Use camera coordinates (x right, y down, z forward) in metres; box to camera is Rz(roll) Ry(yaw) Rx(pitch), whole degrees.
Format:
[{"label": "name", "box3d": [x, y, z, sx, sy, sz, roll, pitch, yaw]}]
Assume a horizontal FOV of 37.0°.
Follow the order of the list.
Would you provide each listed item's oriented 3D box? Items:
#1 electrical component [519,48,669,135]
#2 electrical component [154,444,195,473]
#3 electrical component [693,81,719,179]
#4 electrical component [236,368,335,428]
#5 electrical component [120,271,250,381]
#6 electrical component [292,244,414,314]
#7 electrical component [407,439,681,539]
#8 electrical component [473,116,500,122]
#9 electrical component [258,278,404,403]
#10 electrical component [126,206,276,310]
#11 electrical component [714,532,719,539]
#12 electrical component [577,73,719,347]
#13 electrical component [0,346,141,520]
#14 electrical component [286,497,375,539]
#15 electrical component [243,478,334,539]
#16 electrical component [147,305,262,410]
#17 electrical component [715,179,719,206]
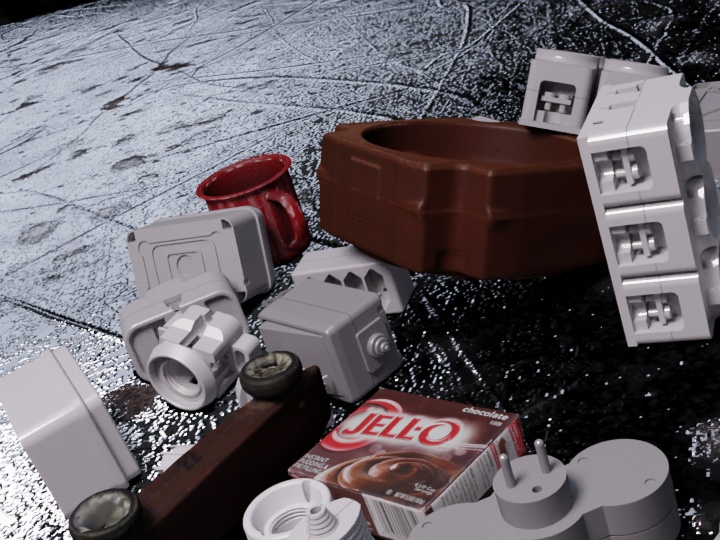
[{"label": "electrical component", "box3d": [0.205, -0.151, 0.920, 0.105, 0.060, 0.186, 12, 14, 13]}, {"label": "electrical component", "box3d": [-0.103, 0.129, 0.685, 0.046, 0.040, 0.040, -6, 27, 37]}, {"label": "electrical component", "box3d": [0.313, -0.112, 0.875, 0.109, 0.056, 0.108, 1, 31, 36]}, {"label": "electrical component", "box3d": [-0.053, 0.088, 0.728, 0.066, 0.048, 0.055, -29, 34, -22]}, {"label": "electrical component", "box3d": [-0.144, 0.043, 0.873, 0.095, 0.053, 0.059, -22, 25, -8]}, {"label": "electrical component", "box3d": [0.000, 0.000, 0.870, 0.083, 0.047, 0.075, -8, 27, 23]}, {"label": "electrical component", "box3d": [0.088, 0.117, 0.533, 0.138, 0.073, 0.052, -21, 25, -6]}, {"label": "electrical component", "box3d": [0.104, -0.099, 1.001, 0.100, 0.048, 0.100, -26, 26, -17]}, {"label": "electrical component", "box3d": [-0.019, 0.052, 0.758, 0.061, 0.061, 0.096, -36, 30, -33]}, {"label": "electrical component", "box3d": [-0.138, -0.010, 0.942, 0.113, 0.078, 0.057, -6, 11, 25]}, {"label": "electrical component", "box3d": [0.159, 0.159, 0.413, 0.186, 0.060, 0.105, -29, 26, -22]}, {"label": "electrical component", "box3d": [0.194, -0.039, 0.691, 0.062, 0.150, 0.089, -7, 27, 27]}, {"label": "electrical component", "box3d": [-0.205, 0.110, 0.748, 0.057, 0.078, 0.113, -30, 27, -17]}, {"label": "electrical component", "box3d": [-0.009, 0.149, 0.526, 0.043, 0.081, 0.043, -15, 25, 7]}, {"label": "electrical component", "box3d": [-0.033, 0.147, 0.586, 0.055, 0.047, 0.055, -15, 25, 7]}, {"label": "electrical component", "box3d": [-0.121, 0.067, 0.801, 0.078, 0.058, 0.057, 15, 40, 23]}, {"label": "electrical component", "box3d": [0.247, -0.032, 0.770, 0.048, 0.048, 0.062, -2, 37, 32]}]
